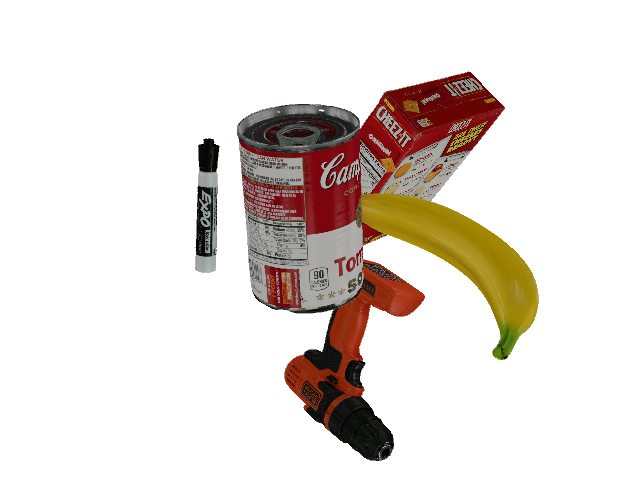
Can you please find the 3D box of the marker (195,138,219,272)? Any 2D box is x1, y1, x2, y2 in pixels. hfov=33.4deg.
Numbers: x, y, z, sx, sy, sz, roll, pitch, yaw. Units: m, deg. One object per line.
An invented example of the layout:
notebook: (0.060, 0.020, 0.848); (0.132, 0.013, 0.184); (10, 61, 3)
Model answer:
marker: (-0.102, -0.031, 0.959); (0.020, 0.121, 0.020); (3, 15, -1)

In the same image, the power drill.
power drill: (0.045, 0.127, 1.181); (0.057, 0.188, 0.185); (13, 16, -41)

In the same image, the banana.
banana: (0.100, 0.010, 0.788); (0.069, 0.037, 0.198); (-15, 39, -28)

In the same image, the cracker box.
cracker box: (0.088, -0.086, 1.217); (0.163, 0.072, 0.214); (-21, -25, -45)

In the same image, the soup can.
soup can: (-0.010, -0.018, 0.604); (0.068, 0.102, 0.068); (-2, 26, 1)
